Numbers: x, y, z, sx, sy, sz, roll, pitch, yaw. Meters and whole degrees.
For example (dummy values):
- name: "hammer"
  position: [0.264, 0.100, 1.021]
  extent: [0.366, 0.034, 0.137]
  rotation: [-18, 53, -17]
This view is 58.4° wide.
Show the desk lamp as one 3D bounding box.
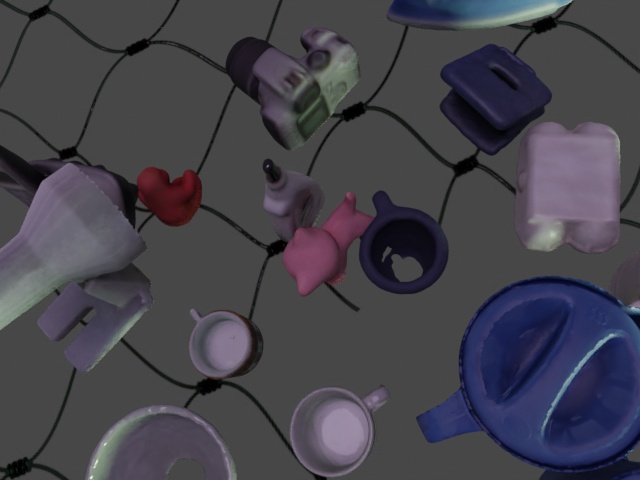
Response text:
- name: "desk lamp"
  position: [-0.269, 0.038, 0.627]
  extent: [0.117, 0.214, 0.203]
  rotation: [39, 85, 18]

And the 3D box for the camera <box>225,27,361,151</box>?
- name: "camera"
  position: [-0.043, -0.210, 0.709]
  extent: [0.136, 0.101, 0.143]
  rotation: [40, 86, 18]

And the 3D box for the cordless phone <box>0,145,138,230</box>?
- name: "cordless phone"
  position: [-0.313, -0.061, 0.677]
  extent: [0.147, 0.185, 0.094]
  rotation: [6, 76, 13]

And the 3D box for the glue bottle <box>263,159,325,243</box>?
- name: "glue bottle"
  position: [-0.035, -0.049, 0.627]
  extent: [0.037, 0.173, 0.078]
  rotation: [17, 79, 15]

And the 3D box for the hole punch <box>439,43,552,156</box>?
- name: "hole punch"
  position: [0.200, -0.173, 0.658]
  extent: [0.101, 0.091, 0.108]
  rotation: [-41, 72, -2]

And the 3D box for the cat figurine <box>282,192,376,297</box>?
- name: "cat figurine"
  position: [0.006, 0.002, 0.634]
  extent: [0.067, 0.118, 0.128]
  rotation: [34, 84, 17]

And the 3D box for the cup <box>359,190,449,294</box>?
- name: "cup"
  position: [0.088, 0.009, 0.629]
  extent: [0.091, 0.095, 0.117]
  rotation: [-24, 72, 4]

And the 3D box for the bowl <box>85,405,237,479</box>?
- name: "bowl"
  position: [-0.161, 0.263, 0.620]
  extent: [0.167, 0.075, 0.167]
  rotation: [-3, 75, 10]

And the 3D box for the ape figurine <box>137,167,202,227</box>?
- name: "ape figurine"
  position: [-0.191, -0.061, 0.703]
  extent: [0.077, 0.092, 0.076]
  rotation: [-1, 75, 11]

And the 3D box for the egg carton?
- name: "egg carton"
  position: [0.269, -0.058, 0.625]
  extent: [0.107, 0.069, 0.150]
  rotation: [3, 76, 12]

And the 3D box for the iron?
- name: "iron"
  position: [0.200, -0.337, 0.675]
  extent: [0.258, 0.141, 0.118]
  rotation: [-14, 73, 7]

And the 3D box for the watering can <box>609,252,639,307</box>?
- name: "watering can"
  position: [0.348, 0.031, 0.521]
  extent: [0.100, 0.194, 0.173]
  rotation: [38, 85, 18]
